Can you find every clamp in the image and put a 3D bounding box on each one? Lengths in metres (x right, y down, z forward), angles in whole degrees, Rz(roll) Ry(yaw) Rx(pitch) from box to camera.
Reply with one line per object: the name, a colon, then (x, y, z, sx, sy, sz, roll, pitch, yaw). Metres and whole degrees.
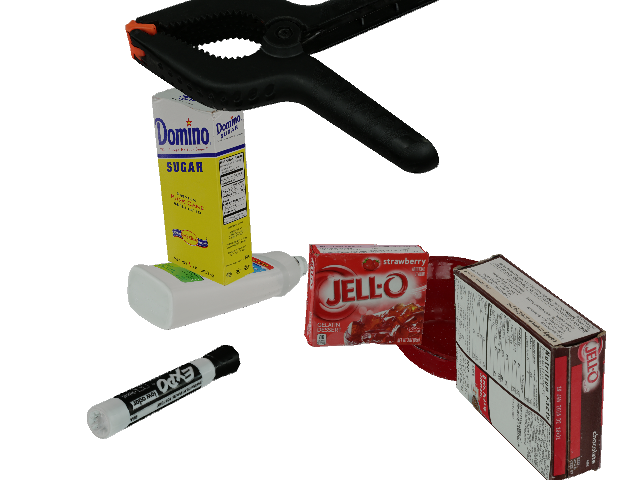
clamp: (-0.017, -0.110, 0.665, 0.210, 0.164, 0.036, 0, -35, 1)

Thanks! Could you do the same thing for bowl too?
bowl: (0.128, 0.083, 1.009, 0.162, 0.055, 0.162, 6, 34, -4)

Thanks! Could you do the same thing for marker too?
marker: (-0.088, 0.086, 0.627, 0.020, 0.020, 0.120, 0, 13, 34)

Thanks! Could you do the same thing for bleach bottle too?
bleach bottle: (-0.124, 0.053, 1.416, 0.250, 0.068, 0.103, -13, 28, -42)

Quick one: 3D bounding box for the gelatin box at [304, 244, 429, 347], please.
gelatin box: (0.034, 0.041, 0.805, 0.089, 0.073, 0.030, 0, 15, -12)

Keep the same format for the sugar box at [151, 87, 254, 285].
sugar box: (-0.113, -0.053, 1.026, 0.093, 0.176, 0.048, 19, 34, 41)

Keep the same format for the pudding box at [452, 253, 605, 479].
pudding box: (0.119, 0.071, 0.619, 0.039, 0.090, 0.114, -14, 27, -20)
